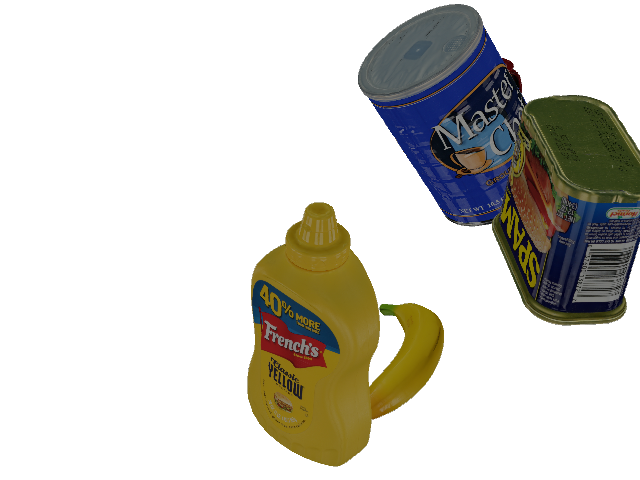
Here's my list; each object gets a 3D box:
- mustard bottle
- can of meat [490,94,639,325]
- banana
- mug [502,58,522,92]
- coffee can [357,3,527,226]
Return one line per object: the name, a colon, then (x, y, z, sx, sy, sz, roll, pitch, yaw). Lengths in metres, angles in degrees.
mustard bottle: (-0.005, 0.057, 0.711, 0.096, 0.192, 0.058, 33, 45, 33)
can of meat: (0.135, -0.019, 0.577, 0.057, 0.084, 0.102, -1, 38, -8)
banana: (0.081, 0.107, 0.998, 0.070, 0.037, 0.197, -22, 18, 18)
mug: (0.161, -0.142, 1.096, 0.117, 0.081, 0.093, -21, 27, -31)
coffee can: (0.107, -0.095, 0.827, 0.103, 0.102, 0.140, 0, -43, 44)
